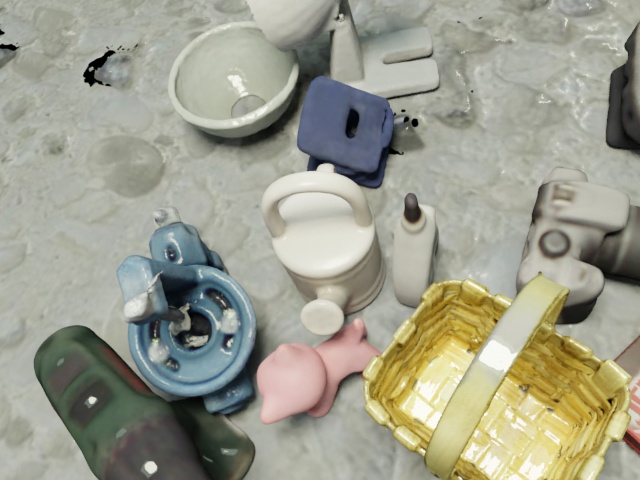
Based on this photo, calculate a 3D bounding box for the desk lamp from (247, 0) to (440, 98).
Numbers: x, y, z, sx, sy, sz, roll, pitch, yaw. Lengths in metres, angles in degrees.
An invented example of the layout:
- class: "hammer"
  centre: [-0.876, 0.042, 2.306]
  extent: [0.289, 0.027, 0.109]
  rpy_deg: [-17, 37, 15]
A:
- class: "desk lamp"
  centre: [0.028, -0.263, 0.656]
  extent: [0.203, 0.214, 0.118]
  rpy_deg: [-9, 63, 7]

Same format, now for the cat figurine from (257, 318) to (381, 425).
- class: "cat figurine"
  centre: [-0.005, 0.117, 0.532]
  extent: [0.128, 0.118, 0.067]
  rpy_deg: [-35, 63, -7]

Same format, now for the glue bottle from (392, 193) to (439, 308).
- class: "glue bottle"
  centre: [0.090, 0.002, 0.537]
  extent: [0.037, 0.173, 0.078]
  rpy_deg: [10, 67, 16]

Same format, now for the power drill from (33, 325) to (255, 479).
- class: "power drill"
  centre: [-0.131, 0.167, 0.481]
  extent: [0.229, 0.209, 0.076]
  rpy_deg: [34, 75, 24]

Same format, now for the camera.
- class: "camera"
  centre: [0.266, 0.006, 0.541]
  extent: [0.136, 0.101, 0.143]
  rpy_deg: [14, 68, 17]

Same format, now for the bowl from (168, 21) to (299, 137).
- class: "bowl"
  centre: [-0.101, -0.190, 0.724]
  extent: [0.167, 0.075, 0.167]
  rpy_deg: [-4, 64, 9]

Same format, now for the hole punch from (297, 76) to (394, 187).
- class: "hole punch"
  centre: [0.032, -0.126, 0.657]
  extent: [0.101, 0.091, 0.109]
  rpy_deg: [6, 66, 14]

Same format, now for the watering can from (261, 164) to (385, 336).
- class: "watering can"
  centre: [0.007, 0.002, 0.542]
  extent: [0.101, 0.194, 0.172]
  rpy_deg: [-24, 62, -1]

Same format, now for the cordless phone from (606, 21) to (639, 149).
- class: "cordless phone"
  centre: [0.355, -0.183, 0.567]
  extent: [0.094, 0.185, 0.147]
  rpy_deg: [5, 66, 14]

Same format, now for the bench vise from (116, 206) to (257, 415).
- class: "bench vise"
  centre: [-0.144, 0.052, 0.533]
  extent: [0.121, 0.220, 0.207]
  rpy_deg: [-38, 63, -8]
